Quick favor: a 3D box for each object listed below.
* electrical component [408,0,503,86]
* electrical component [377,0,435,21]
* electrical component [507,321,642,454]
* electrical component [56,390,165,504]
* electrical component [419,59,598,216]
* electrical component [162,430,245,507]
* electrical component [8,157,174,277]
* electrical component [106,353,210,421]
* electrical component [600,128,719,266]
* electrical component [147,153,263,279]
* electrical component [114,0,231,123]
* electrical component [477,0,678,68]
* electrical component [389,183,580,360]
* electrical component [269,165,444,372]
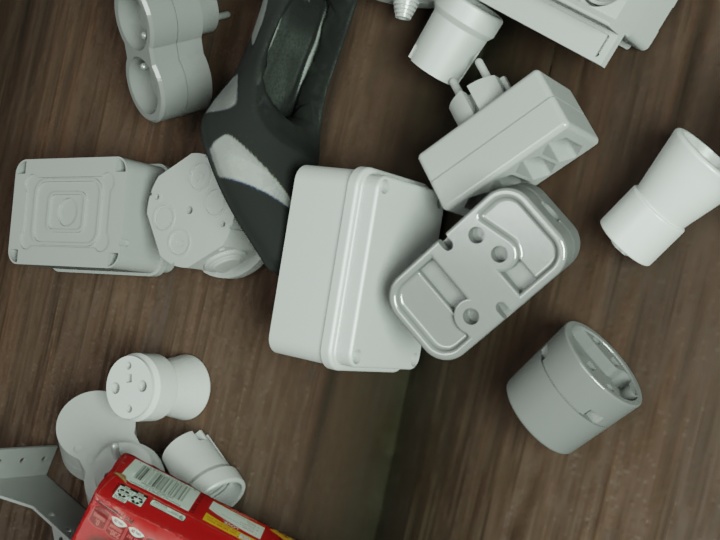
[{"bbox_3d":[0.054,-0.135,0.625,0.040,0.040,0.046,43,113,28],"label":"electrical component"},{"bbox_3d":[0.033,-0.190,0.641,0.043,0.043,0.081,11,91,33],"label":"electrical component"},{"bbox_3d":[0.110,0.062,0.560,0.047,0.055,0.055,-45,64,25],"label":"electrical component"},{"bbox_3d":[-0.153,0.136,0.700,0.138,0.052,0.073,55,155,24],"label":"electrical component"},{"bbox_3d":[0.074,-0.083,0.601,0.083,0.047,0.075,-35,67,25],"label":"electrical component"},{"bbox_3d":[-0.102,0.132,0.696,0.040,0.040,0.046,-52,56,17],"label":"electrical component"},{"bbox_3d":[-0.185,-0.037,0.756,0.113,0.057,0.078,2,86,33],"label":"electrical component"},{"bbox_3d":[-0.133,0.077,0.711,0.045,0.055,0.045,-4,83,32],"label":"electrical component"},{"bbox_3d":[0.155,-0.034,0.549,0.065,0.044,0.044,-49,62,24],"label":"electrical component"},{"bbox_3d":[-0.095,-0.036,0.701,0.080,0.051,0.080,-4,83,32],"label":"electrical component"},{"bbox_3d":[-0.120,-0.174,0.720,0.052,0.074,0.138,25,129,47],"label":"electrical component"},{"bbox_3d":[0.108,-0.167,0.579,0.121,0.063,0.078,37,104,30],"label":"electrical component"},{"bbox_3d":[0.069,-0.001,0.580,0.095,0.059,0.053,-43,82,20],"label":"electrical component"},{"bbox_3d":[0.000,0.000,0.622,0.057,0.078,0.113,9,90,36],"label":"electrical component"}]
